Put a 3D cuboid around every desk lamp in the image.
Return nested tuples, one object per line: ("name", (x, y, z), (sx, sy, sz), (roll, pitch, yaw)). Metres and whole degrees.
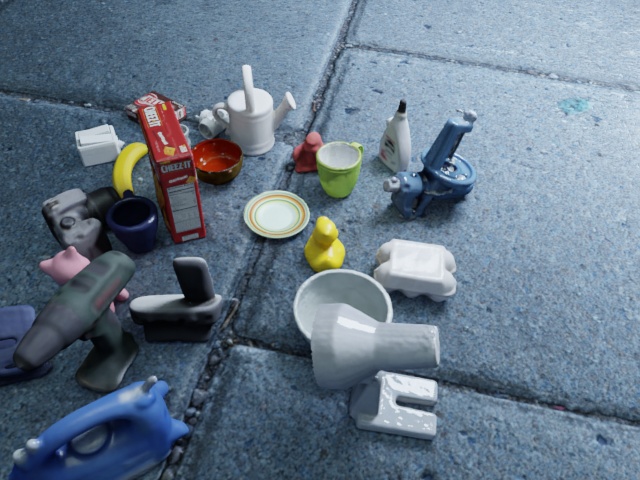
("desk lamp", (0.086, 0.186, 0.834), (0.203, 0.214, 0.118), (8, 49, 4))

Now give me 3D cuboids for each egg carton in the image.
("egg carton", (0.174, 0.056, 1.047), (0.150, 0.069, 0.107), (7, 49, 3))

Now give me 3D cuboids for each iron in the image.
("iron", (-0.321, 0.273, 0.783), (0.259, 0.141, 0.118), (-24, 54, -22))

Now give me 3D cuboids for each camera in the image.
("camera", (-0.436, -0.045, 1.082), (0.137, 0.101, 0.142), (-33, 58, -27))

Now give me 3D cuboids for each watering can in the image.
("watering can", (-0.144, -0.291, 1.250), (0.173, 0.194, 0.100), (-20, 53, -19))

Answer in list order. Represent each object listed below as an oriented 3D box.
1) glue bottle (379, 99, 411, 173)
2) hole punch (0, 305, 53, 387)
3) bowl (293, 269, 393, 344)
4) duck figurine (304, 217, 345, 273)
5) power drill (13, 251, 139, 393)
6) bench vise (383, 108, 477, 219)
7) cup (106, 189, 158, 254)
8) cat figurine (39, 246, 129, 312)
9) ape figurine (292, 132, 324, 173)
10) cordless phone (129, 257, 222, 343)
("glue bottle", (0.166, -0.228, 1.226), (0.037, 0.173, 0.078), (-28, 56, -24))
("hole punch", (-0.490, 0.167, 0.900), (0.109, 0.091, 0.101), (-12, 51, -13))
("bowl", (0.037, 0.134, 0.968), (0.167, 0.075, 0.167), (2, 49, -2))
("duck figurine", (0.010, 0.004, 1.073), (0.077, 0.086, 0.104), (-3, 49, -6))
("power drill", (-0.344, 0.138, 0.855), (0.075, 0.208, 0.230), (14, 50, 9))
("bench vise", (0.233, -0.143, 1.124), (0.208, 0.220, 0.121), (-33, 58, -27))
("cup", (-0.347, -0.029, 1.077), (0.092, 0.095, 0.117), (-15, 51, -15))
("cat figurine", (-0.404, 0.062, 0.979), (0.127, 0.118, 0.067), (17, 50, 12))
("ape figurine", (-0.017, -0.194, 1.240), (0.077, 0.092, 0.076), (31, 54, 22))
("cordless phone", (-0.237, 0.082, 0.925), (0.147, 0.185, 0.094), (-3, 49, -5))
